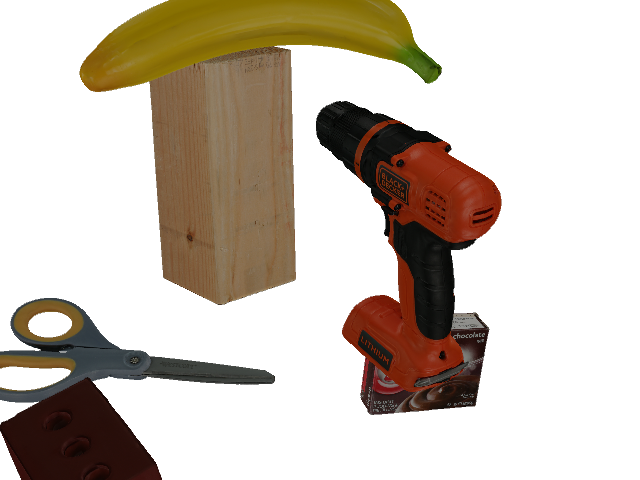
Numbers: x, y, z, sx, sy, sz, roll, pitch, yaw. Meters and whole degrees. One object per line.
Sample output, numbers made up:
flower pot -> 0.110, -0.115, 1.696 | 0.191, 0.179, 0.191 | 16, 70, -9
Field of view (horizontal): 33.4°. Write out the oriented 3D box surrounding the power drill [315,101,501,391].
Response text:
power drill -> 0.054, 0.003, 0.791 | 0.057, 0.188, 0.185 | -18, 35, -26

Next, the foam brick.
foam brick -> -0.115, 0.118, 0.528 | 0.052, 0.051, 0.078 | -27, 42, -24

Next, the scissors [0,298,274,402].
scissors -> -0.136, 0.072, 0.744 | 0.201, 0.016, 0.096 | -6, 45, -4

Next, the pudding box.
pudding box -> 0.099, 0.117, 1.024 | 0.113, 0.090, 0.039 | -3, 28, -17

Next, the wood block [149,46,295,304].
wood block -> -0.084, -0.063, 0.923 | 0.090, 0.206, 0.091 | -18, 26, -39

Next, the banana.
banana -> -0.033, -0.116, 0.590 | 0.197, 0.069, 0.037 | -5, -44, -10
